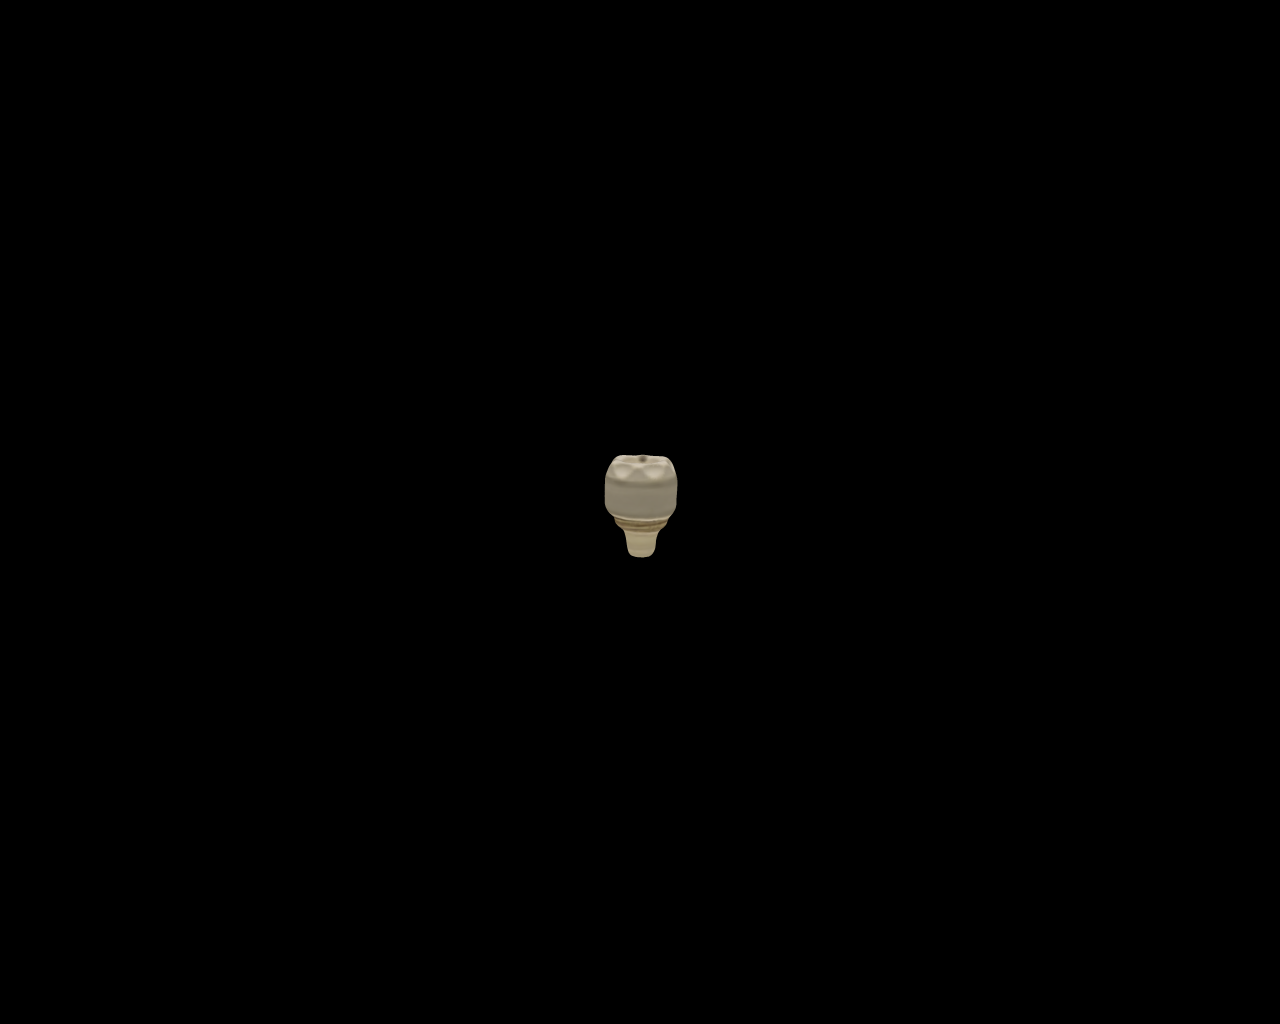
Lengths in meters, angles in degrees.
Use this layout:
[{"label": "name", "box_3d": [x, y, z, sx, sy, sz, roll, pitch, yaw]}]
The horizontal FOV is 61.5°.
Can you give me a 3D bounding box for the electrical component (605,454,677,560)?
[{"label": "electrical component", "box_3d": [0.001, -0.003, 0.650, 0.043, 0.062, 0.043, 0, 14, 0]}]
